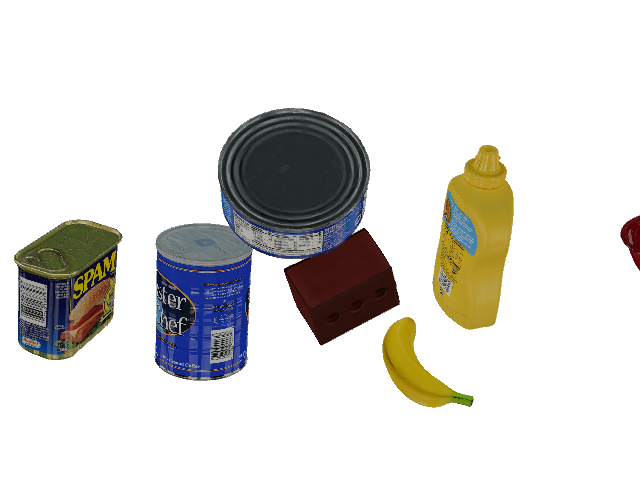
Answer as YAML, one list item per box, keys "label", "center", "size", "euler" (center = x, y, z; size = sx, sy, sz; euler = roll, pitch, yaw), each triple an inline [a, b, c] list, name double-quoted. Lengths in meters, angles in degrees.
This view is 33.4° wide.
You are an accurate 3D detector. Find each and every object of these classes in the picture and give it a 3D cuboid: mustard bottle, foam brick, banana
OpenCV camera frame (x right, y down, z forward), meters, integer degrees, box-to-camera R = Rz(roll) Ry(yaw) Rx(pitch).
- label: "mustard bottle"
  center: [0.157, -0.010, 1.080]
  size: [0.058, 0.192, 0.096]
  euler: [-7, 37, -14]
- label: "foam brick"
  center: [0.018, 0.038, 0.876]
  size: [0.078, 0.053, 0.051]
  euler: [-28, 49, -9]
- label: "banana"
  center: [0.107, 0.143, 1.237]
  size: [0.069, 0.037, 0.198]
  euler: [9, 22, -21]

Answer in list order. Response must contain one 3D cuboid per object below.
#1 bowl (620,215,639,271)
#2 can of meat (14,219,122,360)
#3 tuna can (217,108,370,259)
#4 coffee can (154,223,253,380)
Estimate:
- label: "bowl"
  center: [0.404, 0.020, 1.147]
  size: [0.162, 0.055, 0.162]
  euler: [-2, 24, 1]
- label: "can of meat"
  center: [-0.214, 0.041, 0.905]
  size: [0.057, 0.084, 0.102]
  euler: [16, 26, 14]
- label: "tuna can"
  center: [-0.015, -0.032, 0.611]
  size: [0.086, 0.086, 0.034]
  euler: [0, -33, -1]
- label: "coffee can"
  center: [-0.126, 0.065, 1.148]
  size: [0.103, 0.140, 0.103]
  euler: [4, 22, -2]
